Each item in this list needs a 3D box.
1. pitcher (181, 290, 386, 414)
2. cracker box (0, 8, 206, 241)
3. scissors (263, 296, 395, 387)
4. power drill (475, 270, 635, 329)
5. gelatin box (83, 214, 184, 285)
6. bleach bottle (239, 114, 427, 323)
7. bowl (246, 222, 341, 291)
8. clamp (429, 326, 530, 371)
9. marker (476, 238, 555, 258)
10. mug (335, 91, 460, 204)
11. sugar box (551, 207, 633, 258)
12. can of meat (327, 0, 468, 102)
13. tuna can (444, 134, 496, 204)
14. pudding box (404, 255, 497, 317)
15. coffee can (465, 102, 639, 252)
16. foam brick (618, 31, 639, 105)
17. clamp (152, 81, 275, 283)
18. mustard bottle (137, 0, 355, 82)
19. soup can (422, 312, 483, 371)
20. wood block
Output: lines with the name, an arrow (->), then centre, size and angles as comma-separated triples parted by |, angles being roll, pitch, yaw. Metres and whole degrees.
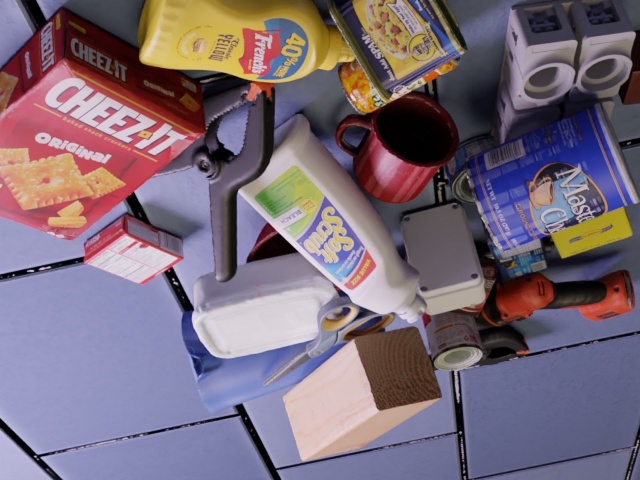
pitcher -> -0.042, 0.121, 1.346 | 0.243, 0.149, 0.145 | -17, 131, 4
cracker box -> -0.237, -0.096, 0.999 | 0.214, 0.072, 0.164 | -34, 140, 30
scissors -> -0.010, 0.114, 1.211 | 0.202, 0.016, 0.096 | -28, 142, 22
power drill -> 0.302, 0.082, 1.408 | 0.187, 0.057, 0.185 | -3, 167, -21
gelatin box -> -0.211, 0.012, 1.207 | 0.073, 0.030, 0.089 | -31, 141, 30
bleach bottle -> 0.027, -0.009, 1.108 | 0.103, 0.068, 0.250 | -34, 111, 31
bowl -> -0.008, 0.002, 1.223 | 0.162, 0.055, 0.162 | -7, 147, -5
clamp -> 0.218, 0.159, 1.538 | 0.171, 0.039, 0.120 | 10, 144, -28
marker -> 0.235, 0.014, 1.342 | 0.121, 0.020, 0.020 | -7, 147, -5
mug -> 0.071, -0.093, 1.080 | 0.117, 0.093, 0.082 | 16, 146, -11
sugar box -> 0.302, -0.048, 1.244 | 0.093, 0.048, 0.176 | -21, 147, 15
can of meat -> 0.069, -0.186, 0.928 | 0.084, 0.057, 0.102 | -28, 101, 21
tuna can -> 0.182, -0.077, 1.178 | 0.086, 0.034, 0.086 | -7, 147, -5
pudding box -> 0.156, 0.051, 1.335 | 0.113, 0.039, 0.090 | 12, 145, 1
coffee can -> 0.226, -0.060, 1.039 | 0.140, 0.103, 0.102 | -22, 145, 18
foam brick -> 0.334, -0.173, 1.058 | 0.078, 0.051, 0.053 | -8, 148, -3
clamp -> -0.114, -0.080, 1.048 | 0.036, 0.164, 0.210 | -37, 159, -58
mustard bottle -> -0.057, -0.181, 0.934 | 0.191, 0.058, 0.096 | 6, 144, -23
soup can -> 0.170, 0.111, 1.395 | 0.068, 0.102, 0.068 | -7, 147, -5
wood block -> 0.045, 0.185, 1.269 | 0.090, 0.090, 0.206 | -8, 158, -30
